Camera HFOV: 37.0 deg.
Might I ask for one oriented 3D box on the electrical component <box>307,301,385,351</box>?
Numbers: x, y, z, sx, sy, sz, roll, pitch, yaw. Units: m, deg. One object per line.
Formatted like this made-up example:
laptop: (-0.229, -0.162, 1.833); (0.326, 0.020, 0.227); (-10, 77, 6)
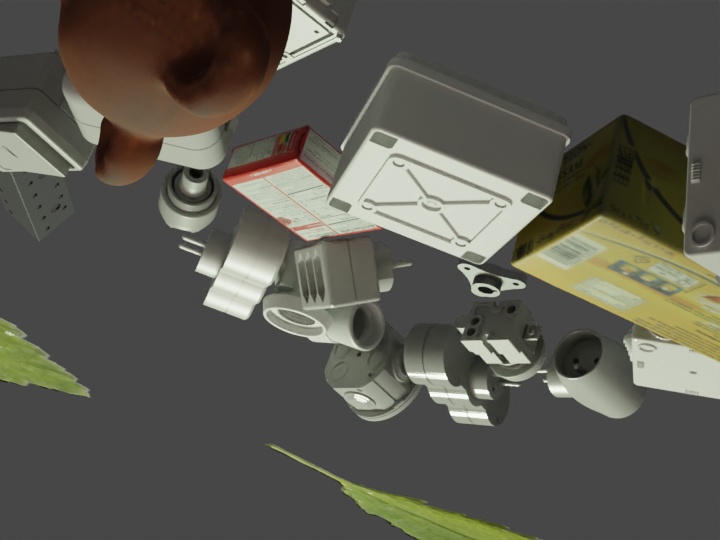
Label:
electrical component: (-0.017, 0.045, 0.913); (0.065, 0.044, 0.044); (0, 151, 44)

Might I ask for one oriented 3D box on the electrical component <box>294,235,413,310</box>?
electrical component: (0.000, 0.000, 0.790); (0.077, 0.047, 0.066); (-9, 180, -21)

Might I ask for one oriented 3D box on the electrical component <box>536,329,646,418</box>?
electrical component: (0.177, 0.084, 0.863); (0.079, 0.043, 0.077); (-5, 147, 40)

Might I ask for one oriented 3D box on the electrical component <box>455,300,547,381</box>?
electrical component: (0.115, 0.055, 0.842); (0.066, 0.048, 0.055); (-5, 141, 40)

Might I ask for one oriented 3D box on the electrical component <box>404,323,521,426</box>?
electrical component: (0.100, 0.091, 0.919); (0.074, 0.052, 0.138); (0, 151, 33)

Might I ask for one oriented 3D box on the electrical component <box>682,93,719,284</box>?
electrical component: (0.203, -0.043, 0.506); (0.100, 0.099, 0.048); (-7, 159, 43)

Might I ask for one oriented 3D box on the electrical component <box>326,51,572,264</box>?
electrical component: (0.048, -0.061, 0.621); (0.109, 0.056, 0.108); (21, 156, -9)

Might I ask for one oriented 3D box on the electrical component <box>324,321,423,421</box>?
electrical component: (0.013, 0.086, 0.935); (0.080, 0.080, 0.051); (-5, 142, 40)

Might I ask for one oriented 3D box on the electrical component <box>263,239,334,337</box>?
electrical component: (-0.043, 0.017, 0.848); (0.058, 0.057, 0.078); (20, 156, -7)

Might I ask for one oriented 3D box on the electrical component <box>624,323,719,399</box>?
electrical component: (0.235, 0.051, 0.747); (0.100, 0.048, 0.099); (8, 155, 19)

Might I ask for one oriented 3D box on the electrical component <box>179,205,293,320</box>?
electrical component: (-0.105, -0.010, 0.838); (0.074, 0.052, 0.138); (21, 156, -10)

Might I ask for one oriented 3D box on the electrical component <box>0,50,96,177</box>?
electrical component: (-0.226, -0.100, 0.712); (0.096, 0.061, 0.061); (2, 152, 30)

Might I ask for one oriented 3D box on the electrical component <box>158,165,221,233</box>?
electrical component: (-0.119, -0.056, 0.760); (0.043, 0.043, 0.062); (20, 155, -7)

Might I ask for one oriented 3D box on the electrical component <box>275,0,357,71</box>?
electrical component: (-0.041, -0.139, 0.505); (0.062, 0.061, 0.096); (33, 152, -32)

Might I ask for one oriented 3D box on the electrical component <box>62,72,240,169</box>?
electrical component: (-0.125, -0.105, 0.644); (0.095, 0.053, 0.059); (14, 156, 7)
